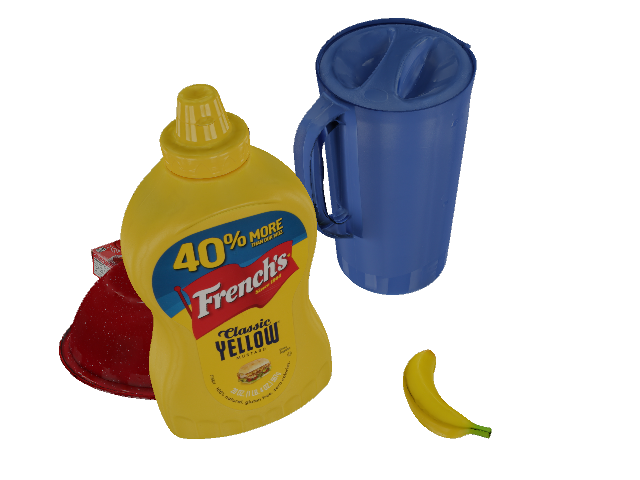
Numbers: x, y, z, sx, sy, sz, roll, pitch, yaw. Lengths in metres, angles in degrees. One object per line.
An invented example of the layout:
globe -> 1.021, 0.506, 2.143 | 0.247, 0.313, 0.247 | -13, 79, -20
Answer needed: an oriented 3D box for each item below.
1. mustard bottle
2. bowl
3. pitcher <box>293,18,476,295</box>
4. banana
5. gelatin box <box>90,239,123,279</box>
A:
mustard bottle -> -0.048, 0.010, 0.530 | 0.096, 0.192, 0.058 | -17, 38, -15
bowl -> -0.106, 0.049, 0.762 | 0.162, 0.055, 0.162 | 1, 23, -1
pitcher -> 0.057, -0.062, 0.958 | 0.149, 0.243, 0.145 | 1, 45, 3
banana -> 0.133, 0.184, 1.266 | 0.069, 0.037, 0.198 | 9, 21, -19
gelatin box -> -0.155, 0.025, 0.978 | 0.073, 0.030, 0.089 | -23, 41, -38
